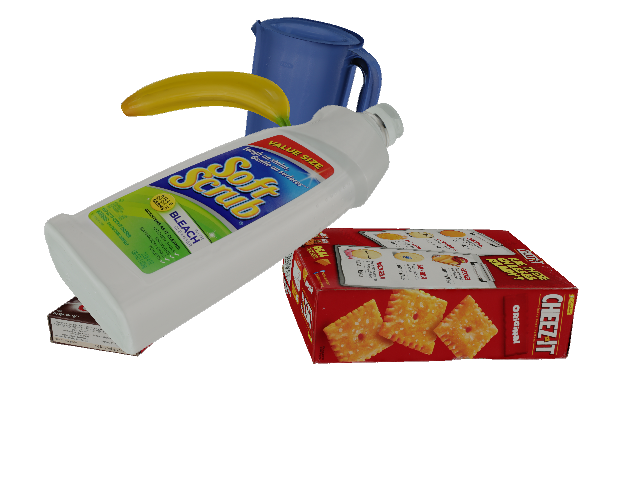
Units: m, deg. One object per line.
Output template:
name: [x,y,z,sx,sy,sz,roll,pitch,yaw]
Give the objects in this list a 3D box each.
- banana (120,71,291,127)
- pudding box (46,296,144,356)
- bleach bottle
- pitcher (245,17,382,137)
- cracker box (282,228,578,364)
banana: [-0.113,-0.151,1.127,0.198,0.037,0.069,8,46,18]
pudding box: [-0.230,0.088,1.182,0.114,0.039,0.090,4,19,19]
bleach bottle: [-0.051,-0.029,0.721,0.250,0.103,0.068,-33,-30,-24]
pitcher: [-0.023,-0.147,1.327,0.144,0.243,0.149,4,23,-16]
cracker box: [0.084,0.044,0.908,0.213,0.072,0.164,1,17,-11]
